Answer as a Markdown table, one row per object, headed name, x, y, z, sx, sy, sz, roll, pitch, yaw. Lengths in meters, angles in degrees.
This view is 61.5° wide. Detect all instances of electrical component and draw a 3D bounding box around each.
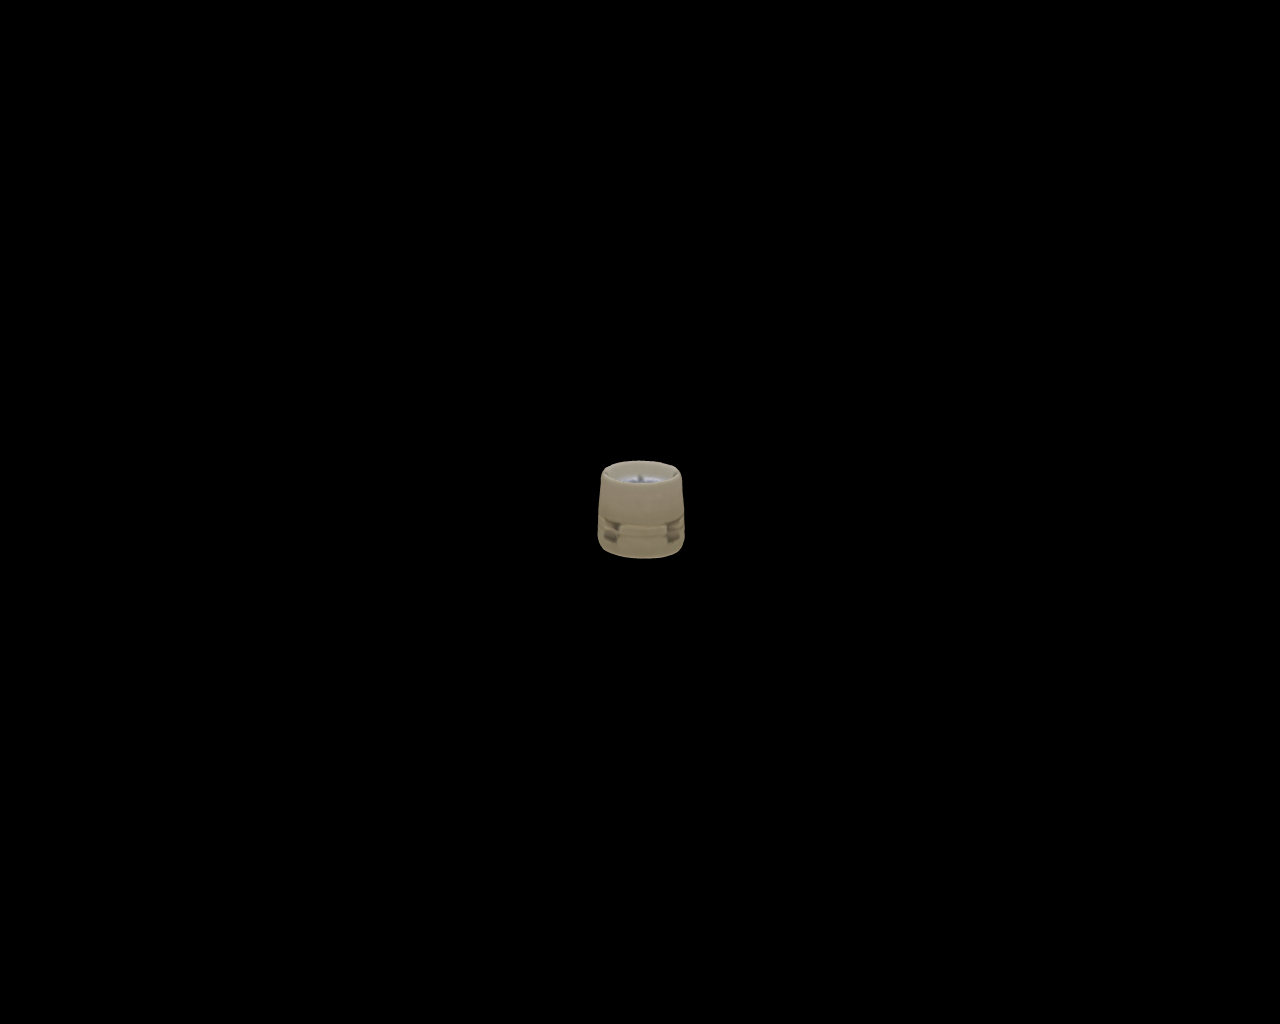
| name | x | y | z | sx | sy | sz | roll | pitch | yaw |
| --- | --- | --- | --- | --- | --- | --- | --- | --- | --- |
| electrical component | 0.001 | -0.003 | 0.650 | 0.055 | 0.047 | 0.055 | 0 | 19 | 0 |
